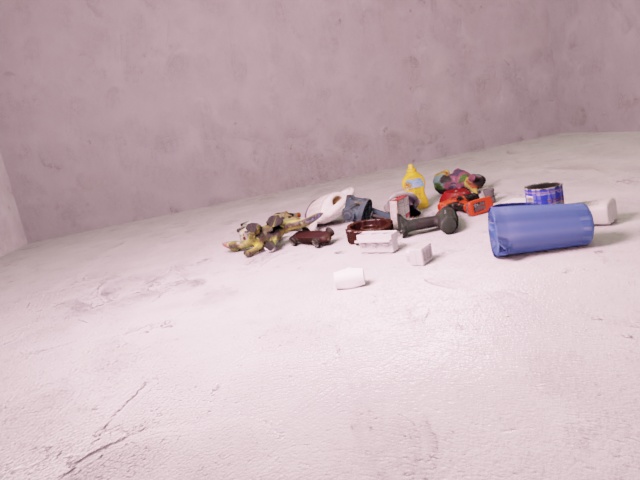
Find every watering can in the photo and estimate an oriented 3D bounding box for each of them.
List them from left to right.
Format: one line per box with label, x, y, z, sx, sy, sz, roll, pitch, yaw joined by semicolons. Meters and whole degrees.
watering can;0.006;-0.107;2.134;0.353;0.103;0.222;-44;14;-30

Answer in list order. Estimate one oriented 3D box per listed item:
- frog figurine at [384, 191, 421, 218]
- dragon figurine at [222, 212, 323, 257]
frog figurine;0.322;-0.148;2.064;0.137;0.121;0.162;-29;22;6
dragon figurine;-0.180;-0.030;1.977;0.410;0.122;0.243;-17;3;0
